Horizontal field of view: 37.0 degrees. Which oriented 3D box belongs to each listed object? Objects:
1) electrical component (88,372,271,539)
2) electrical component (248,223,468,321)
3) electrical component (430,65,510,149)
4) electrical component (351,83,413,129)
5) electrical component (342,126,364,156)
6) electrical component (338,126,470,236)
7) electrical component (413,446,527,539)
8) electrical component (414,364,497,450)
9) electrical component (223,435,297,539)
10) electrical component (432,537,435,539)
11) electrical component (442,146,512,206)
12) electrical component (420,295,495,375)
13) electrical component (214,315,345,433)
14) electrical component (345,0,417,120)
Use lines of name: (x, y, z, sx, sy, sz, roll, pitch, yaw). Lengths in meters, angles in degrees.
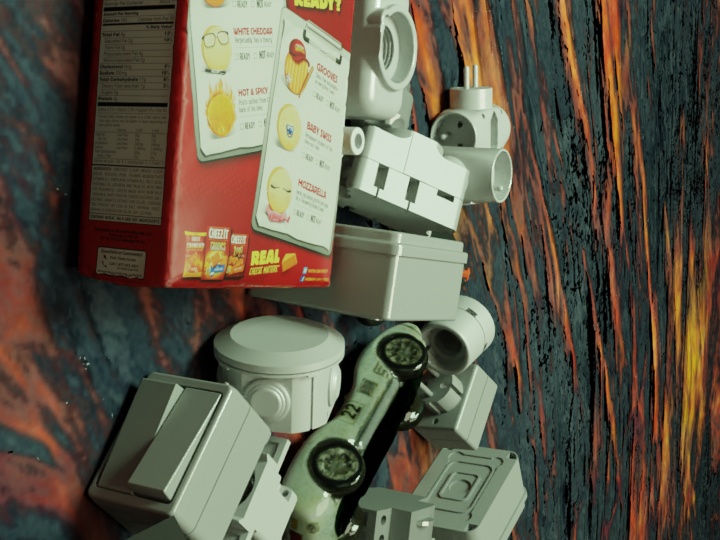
electrical component: (-0.098, 0.099, 0.602, 0.096, 0.062, 0.061, -66, 146, -29)
electrical component: (0.000, 0.000, 0.714, 0.109, 0.109, 0.056, 5, 94, -61)
electrical component: (0.096, -0.137, 0.928, 0.077, 0.043, 0.079, -25, 117, -58)
electrical component: (0.018, -0.128, 0.790, 0.043, 0.043, 0.062, 36, 62, -58)
electrical component: (-0.028, -0.084, 0.694, 0.043, 0.062, 0.043, -18, 111, -59)
electrical component: (0.028, -0.065, 0.774, 0.089, 0.050, 0.055, 21, 74, -26)
electrical component: (0.093, 0.213, 0.955, 0.113, 0.078, 0.057, -46, 131, -48)
electrical component: (0.074, 0.109, 0.933, 0.076, 0.047, 0.065, 46, 55, -38)
electrical component: (-0.073, 0.145, 0.680, 0.081, 0.042, 0.063, -67, 151, -27)
electrical component: (0.031, 0.272, 0.882, 0.099, 0.048, 0.099, -49, 136, -46)
electrical component: (0.072, -0.074, 0.861, 0.079, 0.077, 0.044, -27, 119, -57)
electrical component: (0.079, 0.056, 0.908, 0.047, 0.055, 0.055, -41, 130, -50)
electrical component: (-0.050, 0.062, 0.666, 0.080, 0.080, 0.051, -28, 125, -56)
electrical component: (0.001, -0.152, 0.736, 0.054, 0.059, 0.095, -3, 98, -61)
